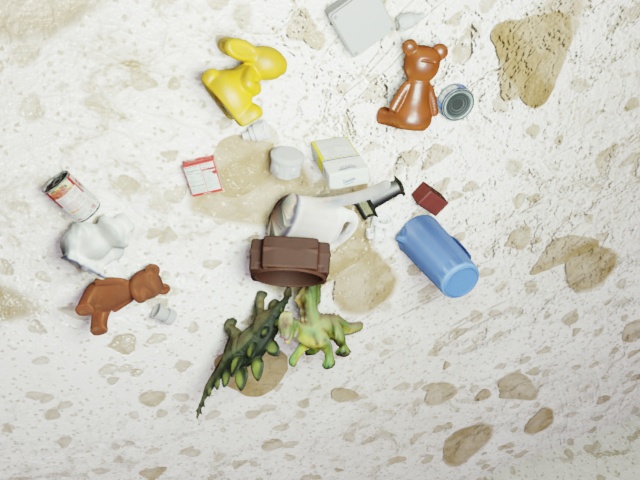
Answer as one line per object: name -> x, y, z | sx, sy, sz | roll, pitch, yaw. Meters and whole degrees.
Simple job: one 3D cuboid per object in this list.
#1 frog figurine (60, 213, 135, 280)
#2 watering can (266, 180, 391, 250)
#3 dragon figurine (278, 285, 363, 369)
frog figurine -> -0.524, -0.003, 1.218 | 0.136, 0.122, 0.161 | 37, 73, -26
watering can -> 0.004, -0.064, 1.280 | 0.223, 0.106, 0.341 | 13, 140, -26
dragon figurine -> 0.007, 0.216, 1.460 | 0.122, 0.414, 0.240 | 1, 104, 32
